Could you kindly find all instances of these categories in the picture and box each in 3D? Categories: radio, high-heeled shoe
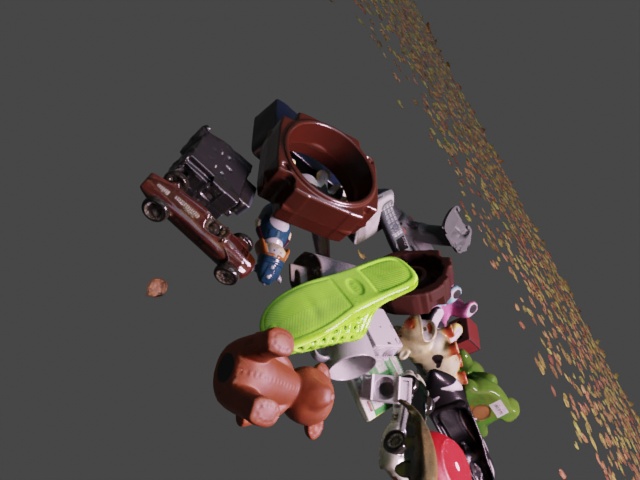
[{"bbox_3d":[-0.032,-0.168,1.100,0.229,0.073,0.131,35,38,-31],"label":"radio"},{"bbox_3d":[0.260,0.358,1.000,0.248,0.086,0.145,57,10,-34],"label":"high-heeled shoe"}]

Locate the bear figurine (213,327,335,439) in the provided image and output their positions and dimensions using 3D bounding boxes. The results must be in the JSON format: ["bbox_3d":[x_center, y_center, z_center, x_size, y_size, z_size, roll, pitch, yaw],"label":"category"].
[{"bbox_3d":[-0.037,0.196,0.703,0.195,0.132,0.120,30,63,-32],"label":"bear figurine"}]

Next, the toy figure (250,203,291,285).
[{"bbox_3d":[-0.080,0.004,0.884,0.064,0.057,0.154,2,47,-3],"label":"toy figure"}]

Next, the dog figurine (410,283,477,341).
[{"bbox_3d":[0.230,0.126,1.192,0.108,0.191,0.219,33,4,-32],"label":"dog figurine"}]

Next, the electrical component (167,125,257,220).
[{"bbox_3d":[-0.164,-0.101,0.857,0.134,0.058,0.115,42,35,-25],"label":"electrical component"}]

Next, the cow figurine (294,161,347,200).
[{"bbox_3d":[-0.004,-0.085,1.017,0.167,0.068,0.098,15,39,-26],"label":"cow figurine"}]

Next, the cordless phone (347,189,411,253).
[{"bbox_3d":[0.130,-0.009,1.171,0.146,0.089,0.184,-30,95,-46],"label":"cordless phone"}]

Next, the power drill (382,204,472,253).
[{"bbox_3d":[0.231,-0.032,1.247,0.231,0.207,0.086,51,54,-29],"label":"power drill"}]

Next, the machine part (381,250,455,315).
[{"bbox_3d":[0.186,0.084,1.087,0.179,0.180,0.056,-65,143,-56],"label":"machine part"}]

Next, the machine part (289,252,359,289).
[{"bbox_3d":[0.028,0.074,0.956,0.243,0.079,0.079,18,48,-47],"label":"machine part"}]

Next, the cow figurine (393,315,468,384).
[{"bbox_3d":[0.205,0.216,1.044,0.085,0.127,0.194,-96,163,-51],"label":"cow figurine"}]

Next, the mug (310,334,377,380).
[{"bbox_3d":[0.027,0.165,0.880,0.109,0.080,0.107,6,44,-24],"label":"mug"}]

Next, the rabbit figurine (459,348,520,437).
[{"bbox_3d":[0.320,0.314,1.159,0.159,0.121,0.170,44,14,-10],"label":"rabbit figurine"}]

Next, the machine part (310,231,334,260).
[{"bbox_3d":[-0.002,-0.003,1.022,0.084,0.039,0.139,37,33,-37],"label":"machine part"}]

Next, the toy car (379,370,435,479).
[{"bbox_3d":[0.149,0.313,0.916,0.073,0.056,0.202,52,36,-22],"label":"toy car"}]

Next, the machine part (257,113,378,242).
[{"bbox_3d":[0.000,-0.112,0.932,0.201,0.087,0.201,22,48,-23],"label":"machine part"}]

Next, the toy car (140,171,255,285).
[{"bbox_3d":[-0.171,-0.021,0.779,0.202,0.053,0.089,47,35,-20],"label":"toy car"}]

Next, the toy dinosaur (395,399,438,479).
[{"bbox_3d":[0.114,0.397,0.647,0.105,0.199,0.471,52,39,-28],"label":"toy dinosaur"}]
